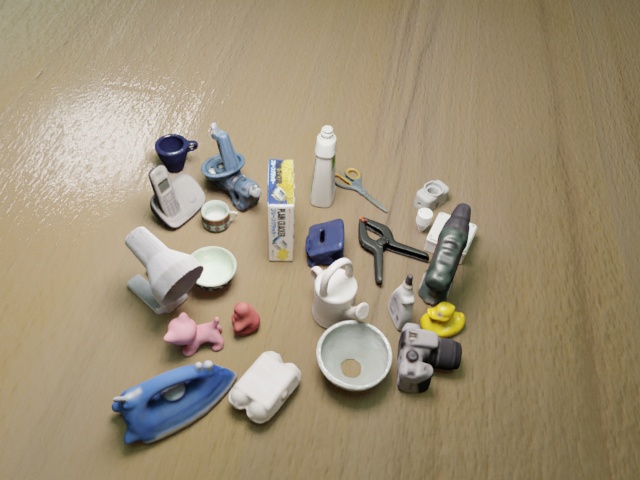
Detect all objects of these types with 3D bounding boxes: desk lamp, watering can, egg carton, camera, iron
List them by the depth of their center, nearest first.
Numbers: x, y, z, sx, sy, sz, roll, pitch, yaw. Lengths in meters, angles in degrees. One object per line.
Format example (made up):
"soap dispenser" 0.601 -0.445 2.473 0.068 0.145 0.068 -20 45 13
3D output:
"iron" -0.291 0.301 1.163 0.259 0.141 0.118 -23 56 -22
"egg carton" -0.115 0.311 1.214 0.107 0.069 0.150 29 54 18
"camera" 0.242 0.257 1.266 0.136 0.101 0.143 8 51 2
"desk lamp" -0.360 0.077 1.294 0.202 0.213 0.118 34 56 22
"watering can" 0.042 0.117 1.305 0.172 0.194 0.101 24 53 15

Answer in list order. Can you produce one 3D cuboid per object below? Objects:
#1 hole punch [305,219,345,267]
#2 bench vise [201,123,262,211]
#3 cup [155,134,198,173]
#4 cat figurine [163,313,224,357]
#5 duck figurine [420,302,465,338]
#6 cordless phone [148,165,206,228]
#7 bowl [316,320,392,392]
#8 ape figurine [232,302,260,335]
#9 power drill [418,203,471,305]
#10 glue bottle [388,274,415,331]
"hole punch" 0.013 0.005 1.461 0.101 0.091 0.108 2 51 -2
"bench vise" -0.228 -0.201 1.529 0.207 0.220 0.122 22 53 14
"cup" -0.403 -0.242 1.630 0.118 0.095 0.091 -10 52 -12
"cat figurine" -0.279 0.200 1.262 0.128 0.118 0.067 -12 52 -14
"duck figurine" 0.293 0.178 1.344 0.104 0.086 0.077 -1 51 -5
"cordless phone" -0.376 -0.135 1.486 0.094 0.185 0.148 26 54 17
"bowl" 0.073 0.266 1.262 0.167 0.075 0.167 2 51 -2
"ape figurine" -0.175 0.173 1.309 0.076 0.092 0.078 18 52 11
"power drill" 0.297 0.050 1.370 0.075 0.208 0.230 19 52 11
"glue bottle" 0.194 0.134 1.316 0.037 0.173 0.078 -10 52 -12
